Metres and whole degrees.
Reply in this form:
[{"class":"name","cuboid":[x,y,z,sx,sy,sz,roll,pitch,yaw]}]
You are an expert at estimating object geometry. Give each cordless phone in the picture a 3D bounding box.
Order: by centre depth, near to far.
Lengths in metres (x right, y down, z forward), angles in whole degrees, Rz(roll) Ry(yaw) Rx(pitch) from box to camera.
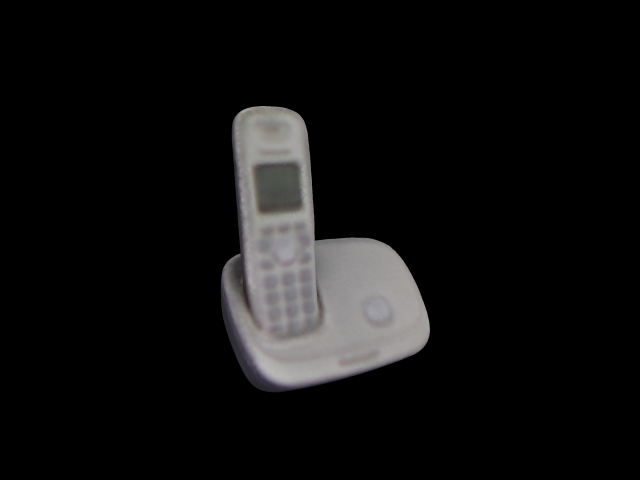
[{"class":"cordless phone","cuboid":[0.004,0.001,0.400,0.148,0.185,0.093,-8,16,-31]}]
